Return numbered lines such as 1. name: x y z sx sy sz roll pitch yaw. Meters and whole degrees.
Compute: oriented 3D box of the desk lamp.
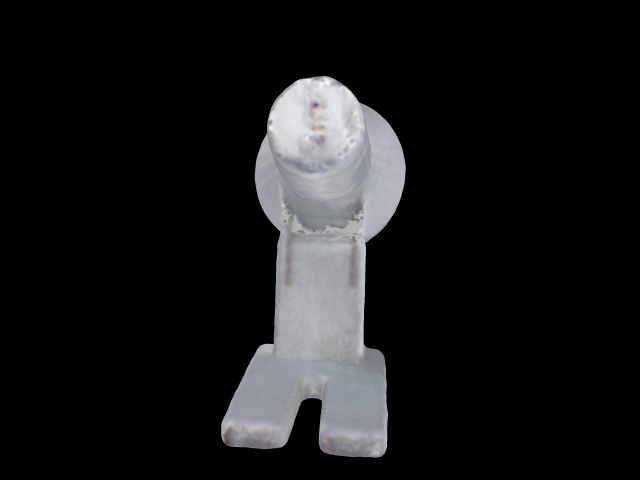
1. desk lamp: 0.004 0.001 0.400 0.118 0.213 0.203 1 11 4
